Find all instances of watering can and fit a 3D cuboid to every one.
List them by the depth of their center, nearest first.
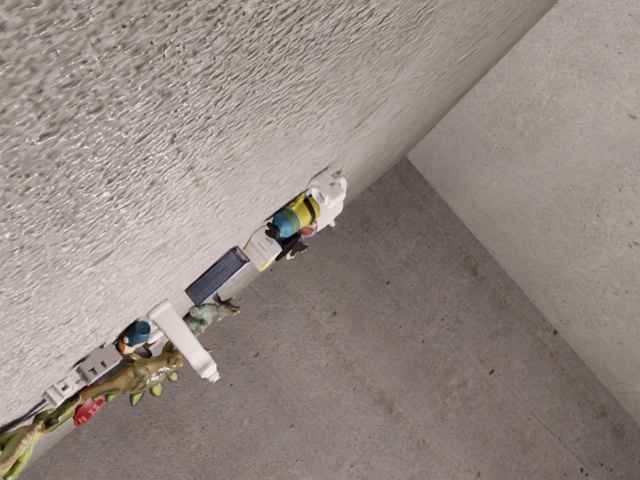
[{"bbox_3d":[0.005,-0.090,1.797,0.227,0.105,0.340,-40,160,-25],"label":"watering can"}]

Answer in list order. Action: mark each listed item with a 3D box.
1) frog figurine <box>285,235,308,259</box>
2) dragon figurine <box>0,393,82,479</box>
[{"bbox_3d":[-0.151,0.013,2.194,0.160,0.120,0.139,14,-126,47],"label":"frog figurine"},{"bbox_3d":[-0.703,0.470,1.275,0.247,0.121,0.405,-48,-168,-33],"label":"dragon figurine"}]
